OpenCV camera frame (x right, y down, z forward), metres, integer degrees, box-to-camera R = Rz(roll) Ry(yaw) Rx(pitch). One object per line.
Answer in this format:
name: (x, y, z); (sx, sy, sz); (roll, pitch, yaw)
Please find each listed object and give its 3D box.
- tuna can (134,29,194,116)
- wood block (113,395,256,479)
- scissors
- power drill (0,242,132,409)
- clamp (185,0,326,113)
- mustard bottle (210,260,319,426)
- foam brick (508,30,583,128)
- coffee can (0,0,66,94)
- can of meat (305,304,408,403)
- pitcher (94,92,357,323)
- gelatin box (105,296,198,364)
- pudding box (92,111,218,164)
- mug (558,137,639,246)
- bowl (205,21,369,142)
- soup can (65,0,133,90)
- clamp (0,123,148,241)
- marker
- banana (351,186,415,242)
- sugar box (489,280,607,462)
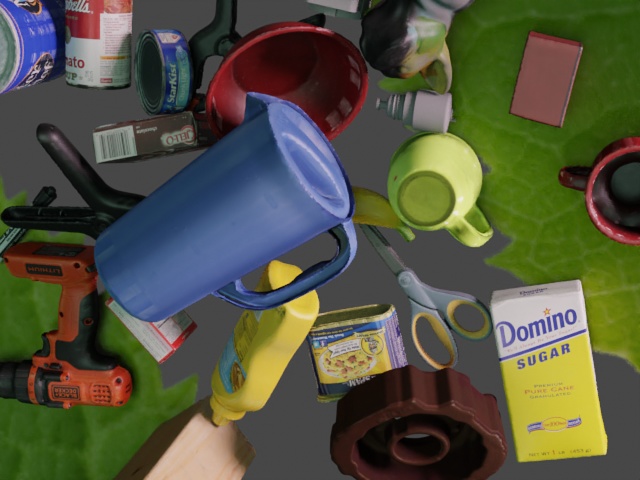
tuna can: (-0.157, -0.168, 1.068); (0.033, 0.086, 0.086); (-7, 108, -27)
wood block: (-0.153, 0.257, 1.123); (0.091, 0.206, 0.090); (-33, 96, 20)
scissors: (0.110, 0.040, 1.100); (0.096, 0.016, 0.202); (-20, 100, 16)
power drill: (-0.305, 0.098, 1.194); (0.184, 0.057, 0.188); (2, 109, 9)
clamp: (-0.075, -0.192, 1.066); (0.120, 0.039, 0.172); (31, 116, 3)
mustard bottle: (-0.068, 0.122, 1.123); (0.058, 0.096, 0.192); (16, 118, -26)
foam brick: (0.212, -0.152, 1.003); (0.051, 0.053, 0.078); (14, 107, 9)
coffee can: (-0.316, -0.199, 1.066); (0.103, 0.140, 0.103); (4, 106, 12)
can of meat: (0.038, 0.117, 1.118); (0.102, 0.057, 0.084); (-11, 101, 15)
pitcher: (-0.091, -0.011, 1.025); (0.243, 0.149, 0.144); (-32, 139, 21)
gelatin box: (-0.182, 0.081, 1.150); (0.030, 0.073, 0.089); (-41, 94, 20)
pudding box: (-0.161, -0.103, 1.083); (0.114, 0.090, 0.039); (-7, 92, 16)
mug: (0.282, -0.052, 0.998); (0.117, 0.081, 0.093); (7, 107, 11)
bowl: (-0.037, -0.155, 1.034); (0.162, 0.055, 0.162); (-12, 140, -10)
soup can: (-0.223, -0.208, 1.080); (0.068, 0.068, 0.102); (7, 107, 11)
clamp: (-0.224, -0.033, 1.116); (0.210, 0.036, 0.165); (22, 139, -7)
marker: (-0.332, -0.016, 1.187); (0.020, 0.020, 0.121); (44, 110, -2)
banana: (-0.006, -0.017, 1.082); (0.198, 0.037, 0.069); (-8, 96, 10)
sugar box: (0.232, 0.134, 1.083); (0.093, 0.048, 0.176); (-9, 104, 15)
